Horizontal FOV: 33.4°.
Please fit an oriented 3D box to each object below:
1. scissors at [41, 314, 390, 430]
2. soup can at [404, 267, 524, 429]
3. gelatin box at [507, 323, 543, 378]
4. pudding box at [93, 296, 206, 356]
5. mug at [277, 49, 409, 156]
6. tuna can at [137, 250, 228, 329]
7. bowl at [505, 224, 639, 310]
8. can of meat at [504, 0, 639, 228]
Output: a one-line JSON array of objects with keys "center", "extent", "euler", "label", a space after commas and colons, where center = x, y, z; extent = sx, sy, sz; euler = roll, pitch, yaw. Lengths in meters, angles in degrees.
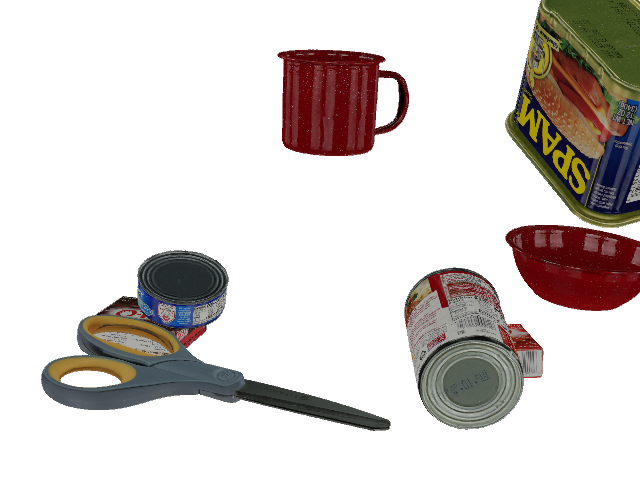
[{"center": [-0.071, 0.086, 0.593], "extent": [0.202, 0.016, 0.096], "euler": [19, 29, 31], "label": "scissors"}, {"center": [0.093, 0.069, 0.706], "extent": [0.068, 0.068, 0.102], "euler": [0, 23, 0], "label": "soup can"}, {"center": [0.145, 0.097, 0.947], "extent": [0.089, 0.030, 0.073], "euler": [-1, 12, -4], "label": "gelatin box"}, {"center": [-0.200, 0.099, 1.236], "extent": [0.114, 0.039, 0.090], "euler": [3, 16, 17], "label": "pudding box"}, {"center": [0.020, -0.120, 0.930], "extent": [0.117, 0.081, 0.093], "euler": [-1, 16, -13], "label": "mug"}, {"center": [-0.132, 0.047, 1.018], "extent": [0.086, 0.034, 0.086], "euler": [6, 33, -4], "label": "tuna can"}, {"center": [0.269, 0.031, 1.101], "extent": [0.162, 0.055, 0.162], "euler": [5, 17, -2], "label": "bowl"}, {"center": [0.145, -0.072, 0.549], "extent": [0.057, 0.084, 0.102], "euler": [-13, 47, -17], "label": "can of meat"}]
